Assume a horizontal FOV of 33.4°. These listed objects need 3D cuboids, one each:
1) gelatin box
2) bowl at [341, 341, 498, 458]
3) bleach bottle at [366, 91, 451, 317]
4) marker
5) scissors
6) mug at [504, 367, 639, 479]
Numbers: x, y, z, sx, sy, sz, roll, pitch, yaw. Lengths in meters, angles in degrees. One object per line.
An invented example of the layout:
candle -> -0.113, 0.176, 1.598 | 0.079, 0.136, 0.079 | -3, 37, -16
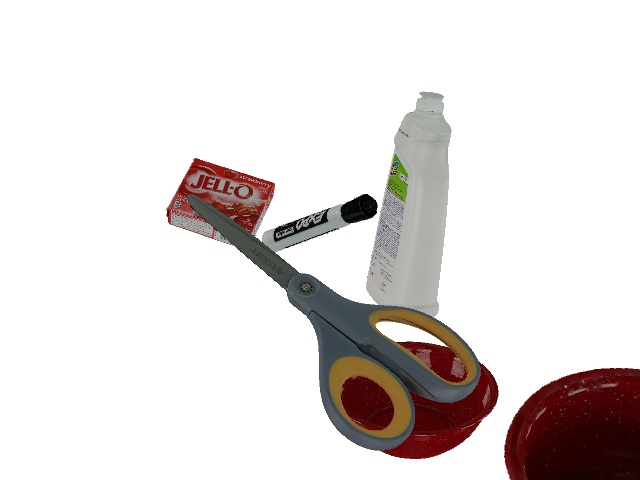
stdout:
gelatin box -> -0.099, -0.038, 1.067 | 0.089, 0.073, 0.030 | 19, -38, 5
bowl -> 0.088, 0.160, 1.024 | 0.162, 0.055, 0.162 | -1, 26, 0
bleach bottle -> 0.110, -0.043, 1.224 | 0.068, 0.251, 0.103 | -1, 22, -23
marker -> -0.001, -0.013, 0.832 | 0.020, 0.020, 0.121 | 0, -13, -43
scissors -> -0.011, 0.046, 0.590 | 0.202, 0.096, 0.016 | 25, -36, 13
mug -> 0.121, 0.107, 0.376 | 0.117, 0.081, 0.093 | 5, 37, 8
